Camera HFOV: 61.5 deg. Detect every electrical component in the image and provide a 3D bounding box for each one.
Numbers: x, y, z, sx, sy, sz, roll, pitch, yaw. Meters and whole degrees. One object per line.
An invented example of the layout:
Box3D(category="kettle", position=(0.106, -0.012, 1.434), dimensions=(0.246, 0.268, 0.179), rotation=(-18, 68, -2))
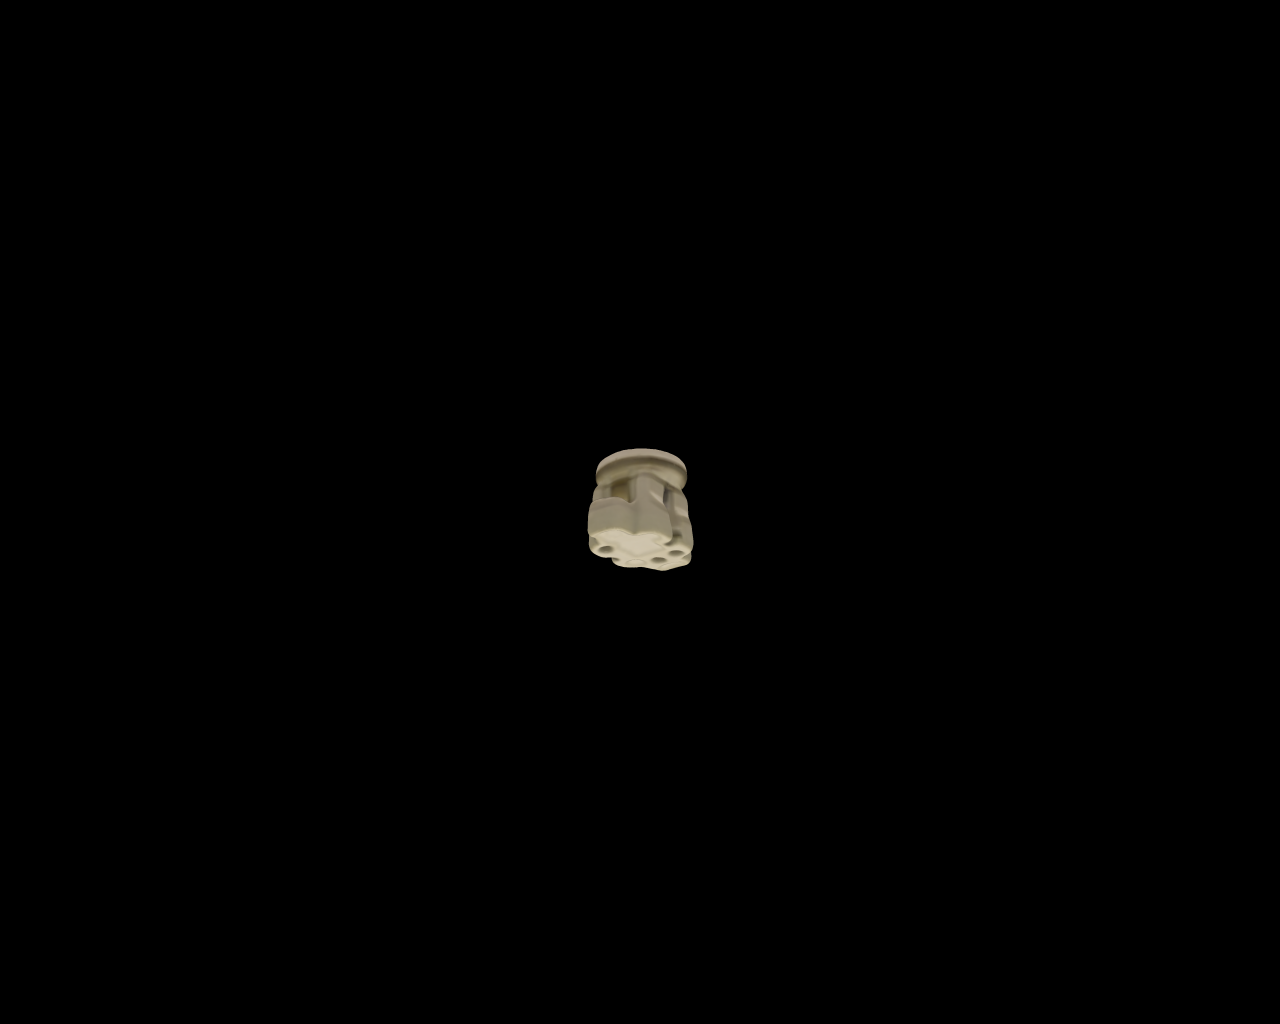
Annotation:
Box3D(category="electrical component", position=(0.001, -0.003, 0.650), dimensions=(0.058, 0.057, 0.078), rotation=(-17, -29, 32))
